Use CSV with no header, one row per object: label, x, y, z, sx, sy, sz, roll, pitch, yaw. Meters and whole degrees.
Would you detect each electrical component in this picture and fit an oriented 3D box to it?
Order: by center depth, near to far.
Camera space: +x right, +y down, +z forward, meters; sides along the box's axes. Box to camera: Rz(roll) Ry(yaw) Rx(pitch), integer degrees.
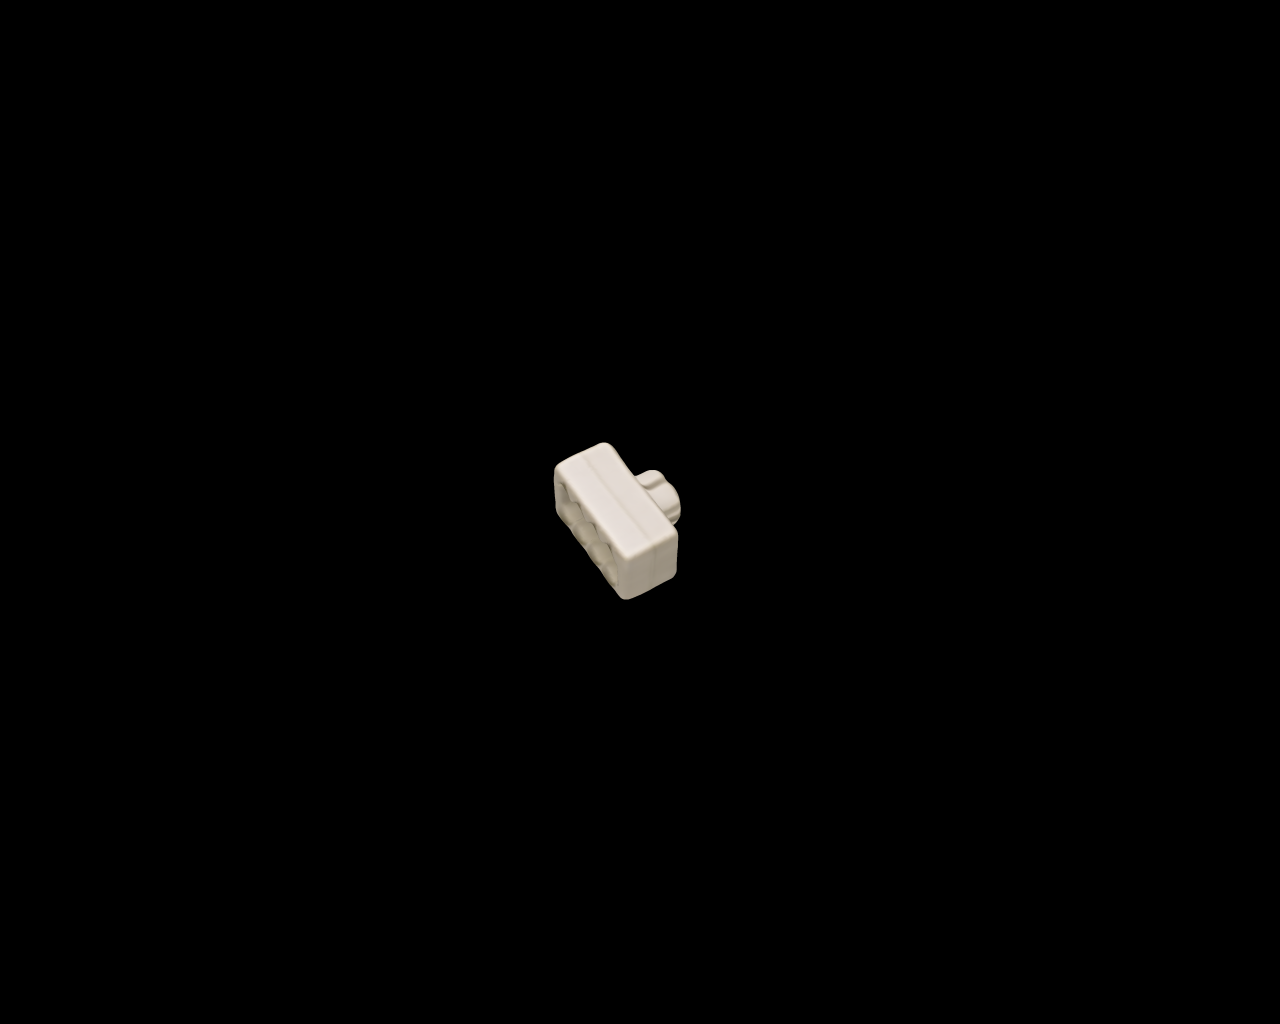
electrical component,0.001,-0.003,0.650,0.076,0.083,0.047,-27,-32,-18
